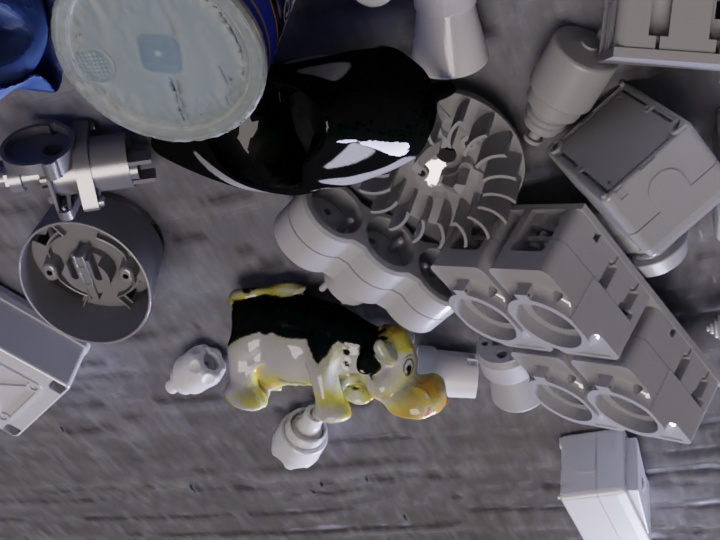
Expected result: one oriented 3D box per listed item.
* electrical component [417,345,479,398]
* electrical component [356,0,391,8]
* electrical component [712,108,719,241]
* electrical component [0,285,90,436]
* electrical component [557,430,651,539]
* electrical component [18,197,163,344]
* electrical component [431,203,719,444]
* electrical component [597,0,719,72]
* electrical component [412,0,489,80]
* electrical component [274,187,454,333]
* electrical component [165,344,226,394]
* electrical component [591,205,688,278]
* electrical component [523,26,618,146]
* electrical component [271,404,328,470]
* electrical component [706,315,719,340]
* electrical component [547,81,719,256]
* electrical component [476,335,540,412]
[{"bbox_3d":[0.065,0.079,0.816,0.046,0.040,0.040,4,136,1],"label":"electrical component"},{"bbox_3d":[0.012,-0.176,0.525,0.059,0.095,0.054,-28,123,35],"label":"electrical component"},{"bbox_3d":[0.255,-0.053,0.621,0.096,0.061,0.061,0,135,13],"label":"electrical component"},{"bbox_3d":[-0.297,0.072,0.881,0.109,0.056,0.109,34,133,-21],"label":"electrical component"},{"bbox_3d":[0.205,0.181,0.872,0.061,0.061,0.096,-13,131,24],"label":"electrical component"},{"bbox_3d":[-0.192,-0.003,0.774,0.099,0.064,0.099,7,136,6],"label":"electrical component"},{"bbox_3d":[0.143,0.040,0.712,0.186,0.060,0.105,45,156,-29],"label":"electrical component"},{"bbox_3d":[0.215,-0.124,0.514,0.186,0.105,0.060,6,100,8],"label":"electrical component"},{"bbox_3d":[0.047,-0.144,0.591,0.044,0.044,0.065,1,131,12],"label":"electrical component"},{"bbox_3d":[0.000,0.000,0.740,0.138,0.052,0.074,31,133,-18],"label":"electrical component"},{"bbox_3d":[-0.138,0.085,0.873,0.035,0.035,0.061,36,135,-23],"label":"electrical component"},{"bbox_3d":[0.177,-0.029,0.676,0.066,0.048,0.055,-16,122,27],"label":"electrical component"},{"bbox_3d":[0.116,-0.103,0.617,0.040,0.040,0.078,20,136,-7],"label":"electrical component"},{"bbox_3d":[-0.047,0.136,0.898,0.043,0.043,0.062,21,135,-8],"label":"electrical component"},{"bbox_3d":[0.280,0.043,0.713,0.096,0.061,0.061,-4,134,16],"label":"electrical component"},{"bbox_3d":[0.158,-0.059,0.619,0.062,0.096,0.061,-42,118,8],"label":"electrical component"},{"bbox_3d":[0.112,0.071,0.793,0.045,0.045,0.055,-7,133,20],"label":"electrical component"}]
